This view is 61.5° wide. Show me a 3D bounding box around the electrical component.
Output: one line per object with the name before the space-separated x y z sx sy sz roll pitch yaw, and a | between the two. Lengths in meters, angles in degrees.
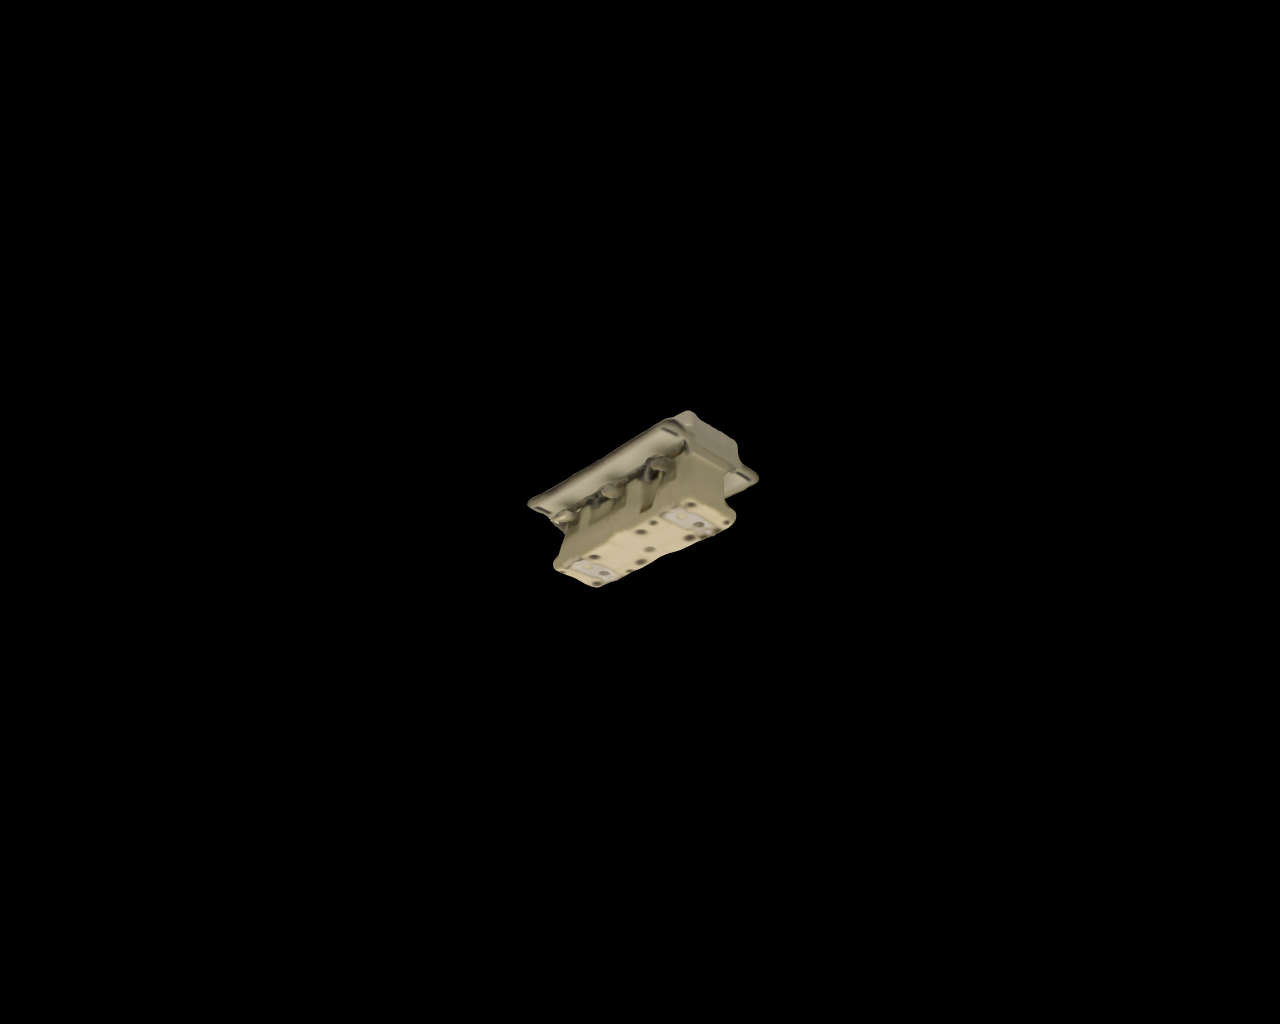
electrical component | 0.001 -0.003 0.650 0.121 0.063 0.078 -27 -42 36
